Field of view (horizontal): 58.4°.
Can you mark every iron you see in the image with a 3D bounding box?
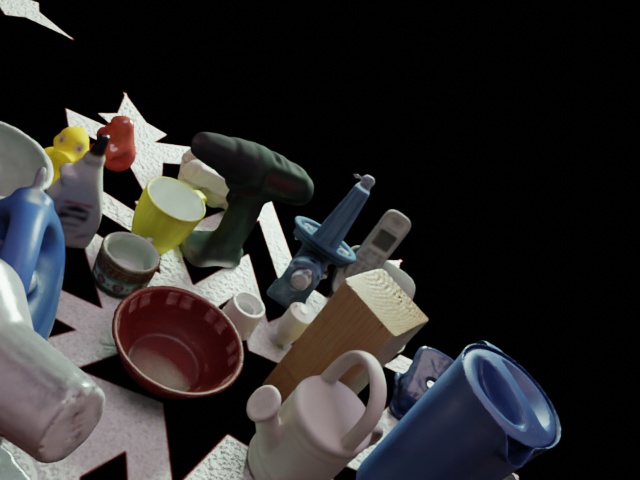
[{"bbox_3d":[-0.309,0.045,0.569,0.119,0.141,0.258,18,34,-30],"label":"iron"}]

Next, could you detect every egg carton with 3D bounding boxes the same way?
[{"bbox_3d":[-0.175,-0.103,1.003,0.151,0.069,0.107,23,32,-23],"label":"egg carton"}]

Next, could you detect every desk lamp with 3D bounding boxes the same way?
[{"bbox_3d":[-0.253,0.133,0.428,0.203,0.213,0.118,42,29,10],"label":"desk lamp"}]

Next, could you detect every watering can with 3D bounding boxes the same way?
[{"bbox_3d":[0.002,0.200,0.628,0.173,0.194,0.100,1,45,-47],"label":"watering can"}]

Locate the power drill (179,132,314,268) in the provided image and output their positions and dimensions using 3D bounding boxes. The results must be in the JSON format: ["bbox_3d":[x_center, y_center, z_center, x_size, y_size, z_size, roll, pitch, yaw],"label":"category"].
[{"bbox_3d":[-0.125,-0.055,0.845,0.230,0.208,0.075,2,44,-46],"label":"power drill"}]

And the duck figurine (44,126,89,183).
[{"bbox_3d":[-0.357,-0.125,0.820,0.078,0.086,0.104,28,30,-15],"label":"duck figurine"}]

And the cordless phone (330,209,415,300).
[{"bbox_3d":[0.117,0.047,0.985,0.148,0.185,0.094,30,29,-11],"label":"cordless phone"}]

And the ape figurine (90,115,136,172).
[{"bbox_3d":[-0.321,-0.157,0.900,0.076,0.092,0.077,25,31,-21],"label":"ape figurine"}]

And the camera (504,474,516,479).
[{"bbox_3d":[0.250,0.371,0.748,0.143,0.100,0.137,35,29,-3],"label":"camera"}]

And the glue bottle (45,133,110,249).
[{"bbox_3d":[-0.296,-0.062,0.706,0.078,0.173,0.037,9,39,-40],"label":"glue bottle"}]

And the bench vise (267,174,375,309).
[{"bbox_3d":[0.018,0.008,0.898,0.122,0.219,0.207,26,30,-18],"label":"bench vise"}]

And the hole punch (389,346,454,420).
[{"bbox_3d":[0.172,0.234,0.871,0.109,0.091,0.101,34,29,-5],"label":"hole punch"}]

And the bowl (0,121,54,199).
[{"bbox_3d":[-0.420,-0.079,0.695,0.168,0.074,0.167,27,30,-17],"label":"bowl"}]
